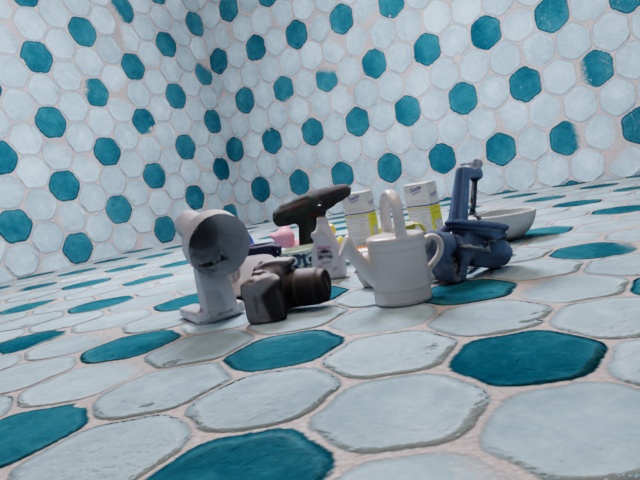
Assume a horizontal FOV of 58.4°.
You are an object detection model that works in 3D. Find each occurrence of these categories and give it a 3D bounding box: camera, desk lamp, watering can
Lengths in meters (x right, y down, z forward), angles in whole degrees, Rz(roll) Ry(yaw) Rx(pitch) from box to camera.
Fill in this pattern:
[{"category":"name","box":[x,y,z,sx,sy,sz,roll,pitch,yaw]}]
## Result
[{"category":"camera","box":[-0.057,0.082,1.040,0.136,0.101,0.143,-8,6,18]},{"category":"desk lamp","box":[-0.214,0.046,1.085,0.118,0.213,0.202,-13,7,-31]},{"category":"watering can","box":[0.122,0.011,0.976,0.173,0.194,0.100,-13,7,-28]}]

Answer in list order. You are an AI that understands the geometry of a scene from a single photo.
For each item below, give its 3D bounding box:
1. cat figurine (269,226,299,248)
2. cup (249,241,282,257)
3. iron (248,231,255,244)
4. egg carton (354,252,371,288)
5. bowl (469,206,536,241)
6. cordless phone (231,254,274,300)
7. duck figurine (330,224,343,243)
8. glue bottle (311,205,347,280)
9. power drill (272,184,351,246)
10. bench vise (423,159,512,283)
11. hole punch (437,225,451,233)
[{"category":"cat figurine","box":[-0.087,0.001,1.777,0.127,0.118,0.067,-8,6,10]},{"category":"cup","box":[-0.135,0.056,1.444,0.117,0.095,0.092,-5,8,38]},{"category":"iron","box":[-0.236,0.026,1.658,0.118,0.141,0.259,-7,6,18]},{"category":"egg carton","box":[0.149,0.052,1.152,0.151,0.069,0.107,-12,6,-22]},{"category":"bowl","box":[0.467,-0.036,1.456,0.167,0.075,0.167,-9,6,1]},{"category":"cordless phone","box":[-0.172,0.035,1.260,0.148,0.185,0.094,-11,6,-11]},{"category":"duck figurine","box":[0.036,-0.010,1.839,0.078,0.086,0.104,-14,8,-39]},{"category":"glue bottle","box":[0.012,0.005,1.314,0.078,0.173,0.037,-8,6,16]},{"category":"power drill","box":[-0.011,-0.035,1.556,0.229,0.208,0.076,-8,6,16]},{"category":"bench vise","box":[0.273,-0.038,1.080,0.208,0.220,0.121,-15,8,-44]},{"category":"hole punch","box":[0.244,0.014,1.251,0.100,0.091,0.109,-6,7,30]}]
